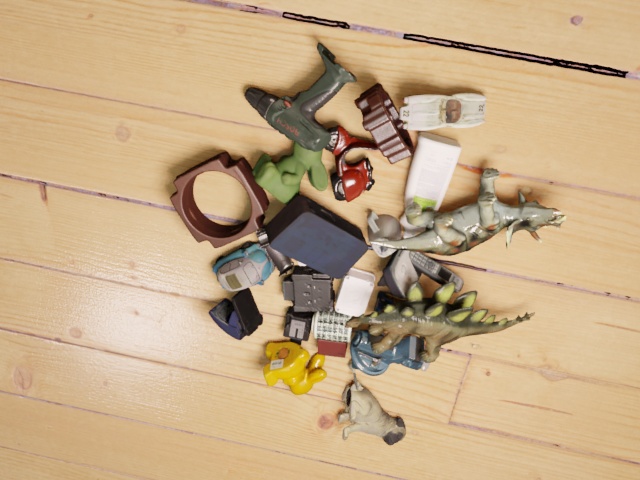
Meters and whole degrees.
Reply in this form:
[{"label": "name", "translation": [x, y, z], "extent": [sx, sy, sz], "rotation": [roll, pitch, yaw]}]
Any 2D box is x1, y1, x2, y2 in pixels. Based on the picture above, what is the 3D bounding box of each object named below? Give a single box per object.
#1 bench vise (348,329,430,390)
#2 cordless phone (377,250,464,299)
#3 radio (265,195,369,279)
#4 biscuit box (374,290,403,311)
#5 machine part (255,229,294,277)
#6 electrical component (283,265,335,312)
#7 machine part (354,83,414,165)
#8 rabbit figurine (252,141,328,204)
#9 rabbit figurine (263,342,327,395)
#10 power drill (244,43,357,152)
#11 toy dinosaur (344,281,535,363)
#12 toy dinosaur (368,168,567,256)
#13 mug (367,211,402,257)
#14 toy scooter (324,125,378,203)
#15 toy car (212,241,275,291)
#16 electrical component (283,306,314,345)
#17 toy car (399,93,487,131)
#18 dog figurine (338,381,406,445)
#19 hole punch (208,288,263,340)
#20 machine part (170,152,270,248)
[{"label": "bench vise", "translation": [0.161, 0.303, 1.405], "extent": [0.223, 0.129, 0.240], "rotation": [12, 148, -24]}, {"label": "cordless phone", "translation": [0.244, 0.094, 1.277], "extent": [0.184, 0.146, 0.088], "rotation": [30, 134, 8]}, {"label": "radio", "translation": [-0.003, -0.004, 1.269], "extent": [0.229, 0.073, 0.131], "rotation": [27, 118, -36]}, {"label": "biscuit box", "translation": [0.243, 0.189, 1.377], "extent": [0.203, 0.059, 0.062], "rotation": [12, 115, 2]}, {"label": "machine part", "translation": [-0.106, 0.023, 1.355], "extent": [0.084, 0.039, 0.138], "rotation": [-24, 112, -10]}, {"label": "electrical component", "translation": [-0.028, 0.126, 1.389], "extent": [0.134, 0.058, 0.114], "rotation": [0, 112, 8]}, {"label": "machine part", "translation": [0.139, -0.245, 1.139], "extent": [0.056, 0.179, 0.179], "rotation": [-26, 108, 21]}, {"label": "rabbit figurine", "translation": [-0.050, -0.167, 1.232], "extent": [0.159, 0.121, 0.170], "rotation": [39, 98, -13]}, {"label": "rabbit figurine", "translation": [-0.061, 0.358, 1.484], "extent": [0.162, 0.122, 0.173], "rotation": [-17, 125, 5]}, {"label": "power drill", "translation": [-0.037, -0.319, 1.161], "extent": [0.207, 0.086, 0.232], "rotation": [-46, 74, 12]}, {"label": "toy dinosaur", "translation": [0.277, 0.191, 1.248], "extent": [0.471, 0.105, 0.198], "rotation": [6, 134, -22]}, {"label": "toy dinosaur", "translation": [0.322, -0.026, 1.207], "extent": [0.405, 0.131, 0.192], "rotation": [-20, 129, 14]}, {"label": "mug", "translation": [0.149, -0.015, 1.273], "extent": [0.081, 0.107, 0.109], "rotation": [-26, 110, 16]}, {"label": "toy scooter", "translation": [0.084, -0.177, 1.228], "extent": [0.135, 0.075, 0.183], "rotation": [-12, 115, -1]}, {"label": "toy car", "translation": [-0.204, 0.080, 1.368], "extent": [0.162, 0.103, 0.109], "rotation": [-20, 109, 14]}, {"label": "electrical component", "translation": [-0.062, 0.242, 1.451], "extent": [0.075, 0.048, 0.119], "rotation": [15, 114, 2]}, {"label": "toy car", "translation": [0.261, -0.273, 1.140], "extent": [0.202, 0.056, 0.073], "rotation": [-7, 109, -17]}, {"label": "dog figurine", "translation": [0.161, 0.484, 1.512], "extent": [0.191, 0.121, 0.172], "rotation": [7, 119, -11]}, {"label": "hole punch", "translation": [-0.220, 0.199, 1.412], "extent": [0.092, 0.142, 0.115], "rotation": [-22, 95, 15]}, {"label": "machine part", "translation": [-0.240, -0.097, 1.303], "extent": [0.201, 0.087, 0.201], "rotation": [-23, 107, 17]}]
